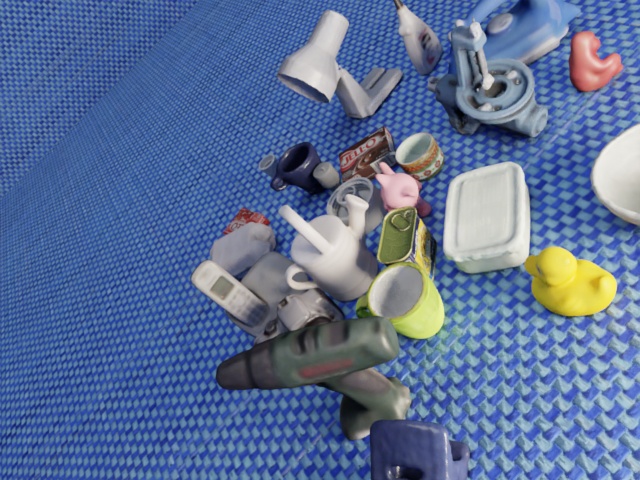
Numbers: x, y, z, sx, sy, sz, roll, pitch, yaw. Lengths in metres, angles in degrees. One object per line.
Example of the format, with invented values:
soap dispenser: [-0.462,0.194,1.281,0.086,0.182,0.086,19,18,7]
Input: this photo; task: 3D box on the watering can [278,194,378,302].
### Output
watering can: [0.007,0.002,0.915,0.100,0.195,0.173,13,65,47]

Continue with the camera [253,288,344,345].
camera: [-0.022,0.156,0.877,0.143,0.101,0.136,-45,38,0]

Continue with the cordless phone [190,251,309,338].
cordless phone: [-0.119,0.071,0.974,0.093,0.186,0.148,18,68,49]

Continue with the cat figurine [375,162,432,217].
cat figurine: [0.129,-0.083,0.947,0.067,0.118,0.127,-34,39,14]

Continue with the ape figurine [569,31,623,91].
ape figurine: [0.418,-0.285,0.890,0.076,0.092,0.077,-36,39,10]

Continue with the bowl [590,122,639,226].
bowl: [0.428,-0.072,0.700,0.167,0.075,0.167,-24,42,24]

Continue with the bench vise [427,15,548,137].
bench vise: [0.237,-0.250,0.917,0.206,0.220,0.121,3,58,44]

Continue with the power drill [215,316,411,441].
power drill: [0.013,0.180,0.735,0.229,0.209,0.075,-27,41,21]

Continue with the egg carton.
egg carton: [-0.155,0.030,1.139,0.150,0.070,0.107,-28,41,20]

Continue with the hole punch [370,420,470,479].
hole punch: [0.111,0.267,0.662,0.108,0.091,0.101,-10,49,36]

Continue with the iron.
iron: [0.318,-0.383,1.031,0.258,0.142,0.118,-31,40,17]

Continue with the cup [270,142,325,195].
cup: [-0.036,-0.126,1.153,0.118,0.095,0.091,-46,38,-1]

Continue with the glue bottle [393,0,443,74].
glue bottle: [0.189,-0.423,1.159,0.037,0.174,0.078,6,60,45]

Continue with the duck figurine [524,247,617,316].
duck figurine: [0.300,0.043,0.700,0.104,0.086,0.077,10,63,46]

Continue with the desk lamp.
desk lamp: [0.037,-0.353,1.200,0.203,0.214,0.117,-52,38,-10]
